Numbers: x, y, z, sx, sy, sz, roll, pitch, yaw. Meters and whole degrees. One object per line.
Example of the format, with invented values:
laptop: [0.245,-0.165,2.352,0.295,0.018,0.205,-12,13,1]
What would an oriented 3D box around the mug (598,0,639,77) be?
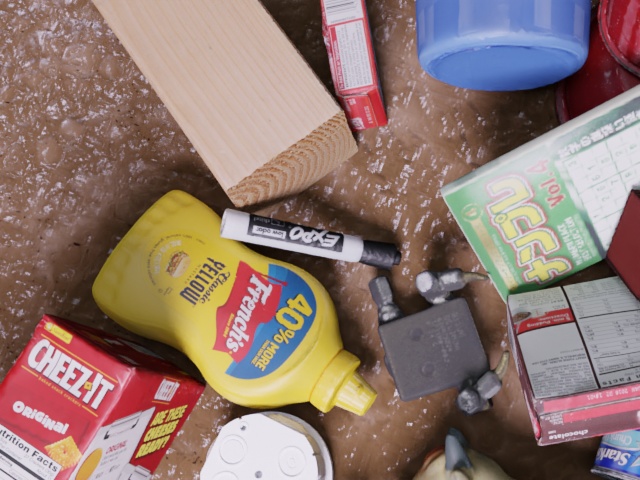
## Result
mug: [0.225,-0.154,0.624,0.117,0.081,0.093,-21,73,4]

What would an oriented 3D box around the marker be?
marker: [-0.005,0.001,0.697,0.121,0.020,0.020,12,79,-13]

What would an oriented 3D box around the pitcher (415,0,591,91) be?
pitcher: [0.108,-0.227,0.698,0.144,0.149,0.243,8,79,-34]

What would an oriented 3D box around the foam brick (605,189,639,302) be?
foam brick: [0.223,0.007,0.641,0.078,0.053,0.051,4,120,-16]

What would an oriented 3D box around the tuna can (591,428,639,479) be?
tuna can: [0.205,0.134,0.622,0.086,0.086,0.033,19,80,12]

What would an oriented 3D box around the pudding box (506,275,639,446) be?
pudding box: [0.163,0.068,0.634,0.090,0.113,0.039,-11,121,6]

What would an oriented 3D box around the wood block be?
wood block: [-0.073,-0.125,0.721,0.091,0.090,0.206,-36,74,0]

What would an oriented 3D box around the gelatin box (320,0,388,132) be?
gelatin box: [0.021,-0.126,0.714,0.030,0.073,0.089,-10,77,6]

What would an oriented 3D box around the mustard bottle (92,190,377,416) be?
mustard bottle: [-0.047,0.053,0.693,0.192,0.058,0.096,33,70,13]

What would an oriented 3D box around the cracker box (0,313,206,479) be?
cracker box: [-0.168,0.157,0.637,0.072,0.164,0.213,30,84,12]

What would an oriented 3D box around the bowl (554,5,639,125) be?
bowl: [0.234,-0.105,0.685,0.162,0.055,0.162,-2,77,9]
